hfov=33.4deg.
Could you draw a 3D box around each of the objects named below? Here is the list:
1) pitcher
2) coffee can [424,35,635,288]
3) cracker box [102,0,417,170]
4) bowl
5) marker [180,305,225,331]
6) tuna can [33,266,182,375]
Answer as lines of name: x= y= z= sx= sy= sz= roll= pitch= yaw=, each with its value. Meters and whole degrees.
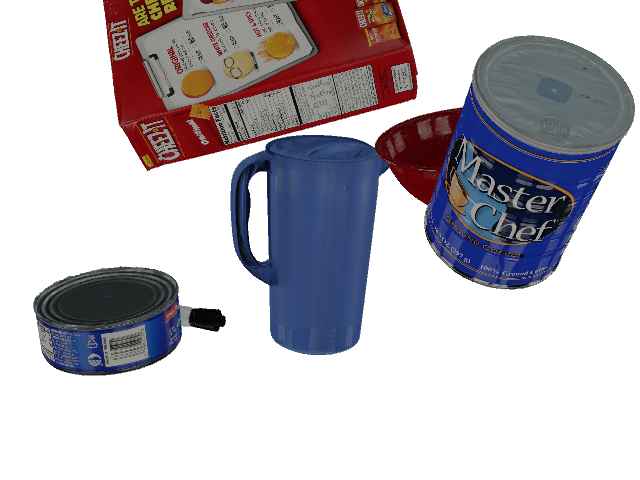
pitcher: x=-0.011 y=0.004 z=1.232 sx=0.149 sy=0.243 sz=0.144 roll=11 pitch=19 yaw=23
coffee can: x=0.135 y=-0.050 z=0.713 sx=0.102 sy=0.103 sz=0.140 roll=0 pitch=-40 yaw=-11
cracker box: x=-0.048 y=-0.157 z=0.806 sx=0.214 sy=0.164 sz=0.072 roll=-15 pitch=-32 yaw=3
bowl: x=0.131 y=-0.067 z=0.927 sx=0.162 sy=0.055 sz=0.162 roll=-8 pitch=24 yaw=3
marker: x=-0.138 y=0.061 z=0.903 sx=0.121 sy=0.020 sz=0.020 roll=6 pitch=2 yaw=17
tuna can: x=-0.126 y=0.047 z=0.640 sx=0.086 sy=0.034 sz=0.086 roll=-3 pitch=21 yaw=1
